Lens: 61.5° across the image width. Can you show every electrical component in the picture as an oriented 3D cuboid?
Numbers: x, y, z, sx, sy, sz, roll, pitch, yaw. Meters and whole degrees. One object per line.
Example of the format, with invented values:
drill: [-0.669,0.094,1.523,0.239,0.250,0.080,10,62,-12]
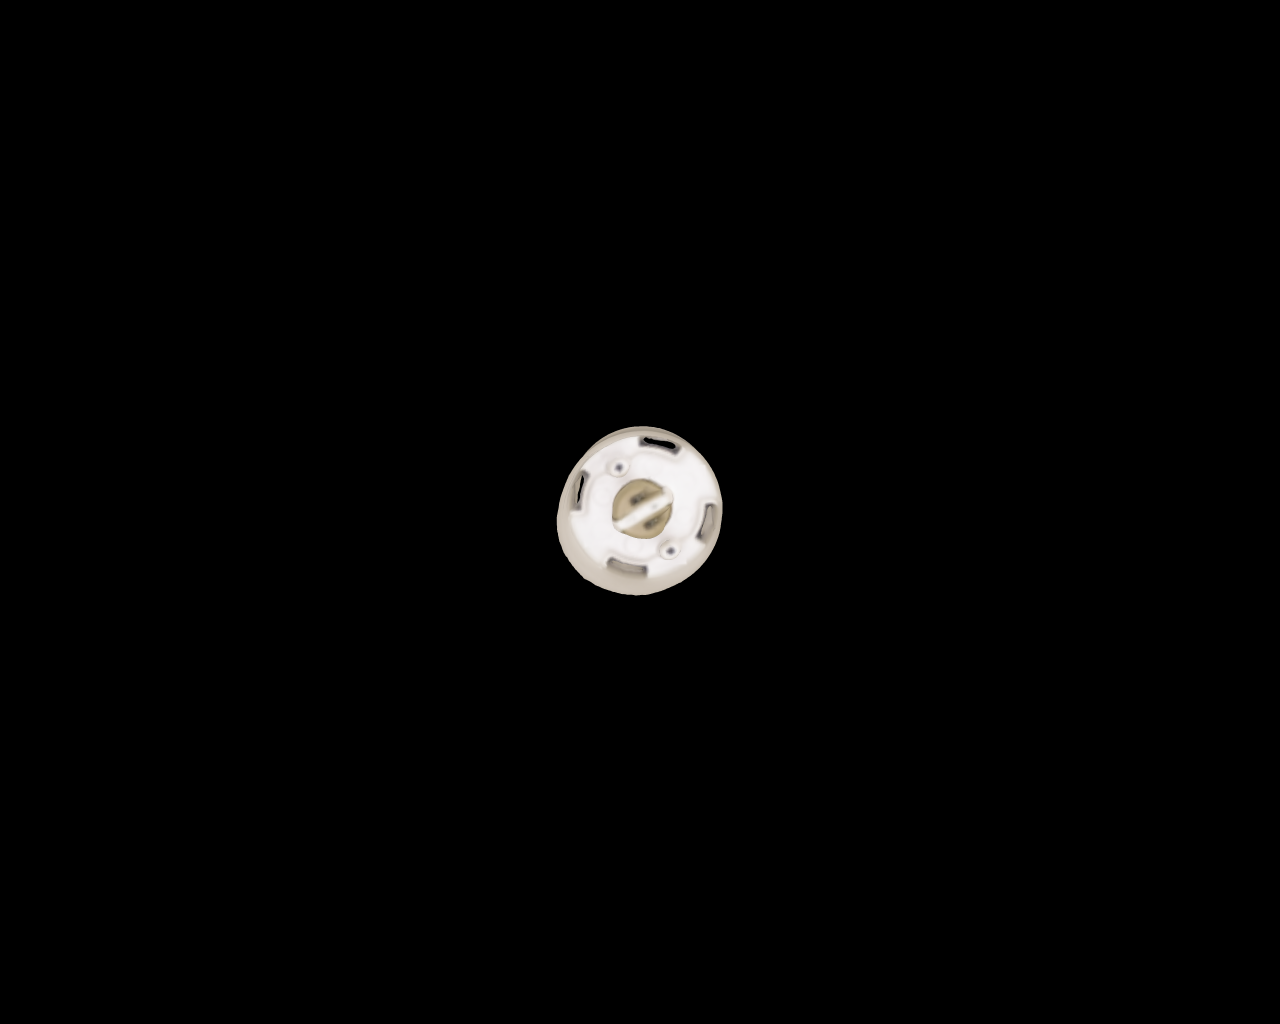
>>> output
electrical component: [0.001,-0.003,0.650,0.099,0.099,0.064,0,16,0]
